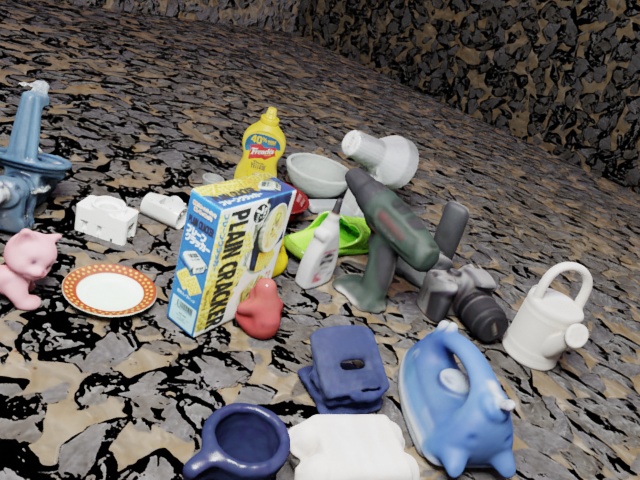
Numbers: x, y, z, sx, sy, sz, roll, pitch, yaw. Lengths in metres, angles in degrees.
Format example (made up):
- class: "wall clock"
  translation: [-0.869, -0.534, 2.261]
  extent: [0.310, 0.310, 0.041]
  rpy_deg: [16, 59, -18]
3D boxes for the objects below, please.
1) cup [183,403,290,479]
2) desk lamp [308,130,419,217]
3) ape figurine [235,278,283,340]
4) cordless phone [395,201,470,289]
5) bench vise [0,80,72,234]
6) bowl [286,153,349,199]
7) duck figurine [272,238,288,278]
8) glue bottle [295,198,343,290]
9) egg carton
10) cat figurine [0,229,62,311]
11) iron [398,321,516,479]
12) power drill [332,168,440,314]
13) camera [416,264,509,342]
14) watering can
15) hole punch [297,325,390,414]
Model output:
- class: "cup"
  translation: [-0.094, 0.237, 0.588]
  extent: [0.091, 0.095, 0.118]
  rpy_deg: [36, 32, 32]
- class: "desk lamp"
  translation: [0.100, -0.140, 1.283]
  extent: [0.204, 0.213, 0.117]
  rpy_deg: [-3, 33, -35]
- class: "ape figurine"
  translation: [-0.086, 0.096, 0.859]
  extent: [0.078, 0.092, 0.076]
  rpy_deg: [4, 30, -25]
- class: "cordless phone"
  translation: [0.213, -0.009, 1.140]
  extent: [0.147, 0.185, 0.094]
  rpy_deg: [29, 29, 20]
- class: "bench vise"
  translation: [-0.458, -0.130, 0.910]
  extent: [0.122, 0.220, 0.207]
  rpy_deg: [4, 30, -26]
- class: "bowl"
  translation: [-0.007, -0.143, 1.376]
  extent: [0.167, 0.075, 0.167]
  rpy_deg: [15, 27, -7]
- class: "duck figurine"
  translation: [-0.089, 0.009, 1.027]
  extent: [0.077, 0.086, 0.104]
  rpy_deg: [20, 27, 4]
- class: "glue bottle"
  translation: [0.009, 0.004, 1.002]
  extent: [0.037, 0.173, 0.078]
  rpy_deg: [33, 30, 27]
- class: "egg carton"
  translation: [0.038, 0.257, 0.660]
  extent: [0.151, 0.069, 0.107]
  rpy_deg: [6, 29, -22]
- class: "cat figurine"
  translation: [-0.406, 0.031, 0.754]
  extent: [0.128, 0.118, 0.067]
  rpy_deg: [-4, 34, -37]
- class: "iron"
  translation: [0.185, 0.193, 0.791]
  extent: [0.119, 0.141, 0.257]
  rpy_deg: [8, 29, -19]
- class: "power drill"
  translation: [0.097, 0.011, 1.005]
  extent: [0.076, 0.208, 0.228]
  rpy_deg: [-10, 38, -43]
- class: "camera"
  translation: [0.272, 0.112, 1.043]
  extent: [0.143, 0.101, 0.136]
  rpy_deg: [6, 29, -23]
- class: "watering can"
  translation: [0.407, 0.128, 0.993]
  extent: [0.101, 0.194, 0.172]
  rpy_deg: [3, 31, -28]
- class: "hole punch"
  translation: [0.039, 0.178, 0.784]
  extent: [0.109, 0.091, 0.100]
  rpy_deg: [1, 32, -31]
